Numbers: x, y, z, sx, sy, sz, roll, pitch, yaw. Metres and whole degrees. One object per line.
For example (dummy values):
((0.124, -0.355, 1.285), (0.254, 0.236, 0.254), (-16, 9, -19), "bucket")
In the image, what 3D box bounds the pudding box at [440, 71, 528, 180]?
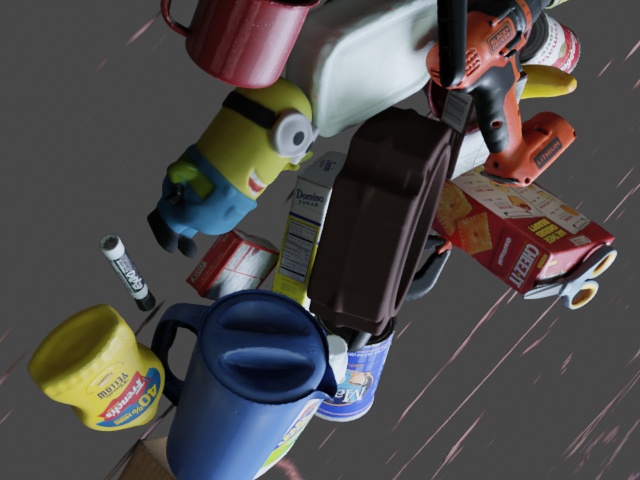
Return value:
((0.169, -0.128, 1.146), (0.089, 0.039, 0.114), (-27, 146, -34), "pudding box")

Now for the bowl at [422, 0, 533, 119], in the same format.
((0.152, -0.209, 1.125), (0.161, 0.055, 0.162), (-35, 148, -26), "bowl")

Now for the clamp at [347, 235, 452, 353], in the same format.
((0.075, 0.053, 1.213), (0.171, 0.039, 0.120), (-20, 107, 6), "clamp")

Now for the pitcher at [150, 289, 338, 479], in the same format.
((-0.096, 0.165, 1.113), (0.144, 0.149, 0.243), (-11, 147, -29), "pitcher")

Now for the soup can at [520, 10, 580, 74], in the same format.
((0.250, -0.227, 1.228), (0.102, 0.069, 0.068), (8, 118, -56), "soup can")

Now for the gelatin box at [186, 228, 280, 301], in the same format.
((-0.087, 0.028, 1.099), (0.073, 0.030, 0.089), (-53, 152, 9), "gelatin box")

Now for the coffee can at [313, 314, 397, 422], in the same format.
((0.030, 0.141, 1.323), (0.102, 0.103, 0.140), (-26, 144, -37), "coffee can")

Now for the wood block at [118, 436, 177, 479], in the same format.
((-0.202, 0.337, 1.244), (0.090, 0.091, 0.206), (6, 121, -56), "wood block")

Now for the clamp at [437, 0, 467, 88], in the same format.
((0.102, -0.260, 0.959), (0.036, 0.164, 0.209), (-21, -145, 59), "clamp")

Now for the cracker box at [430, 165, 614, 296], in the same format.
((0.215, -0.026, 1.265), (0.163, 0.214, 0.072), (-10, 132, -49), "cracker box")

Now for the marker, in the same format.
((-0.176, 0.033, 0.991), (0.020, 0.020, 0.121), (-41, 150, -15), "marker")

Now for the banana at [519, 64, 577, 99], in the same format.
((0.217, -0.162, 1.221), (0.037, 0.069, 0.198), (-43, -178, -29), "banana")

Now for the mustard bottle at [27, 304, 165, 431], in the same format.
((-0.202, 0.138, 1.039), (0.096, 0.058, 0.191), (-42, 151, -10), "mustard bottle")

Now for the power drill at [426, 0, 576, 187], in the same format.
((0.197, -0.163, 1.068), (0.184, 0.057, 0.187), (-41, 125, -21), "power drill")

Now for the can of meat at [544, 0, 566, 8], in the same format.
((0.273, -0.313, 1.170), (0.083, 0.057, 0.102), (-29, 145, -28), "can of meat")

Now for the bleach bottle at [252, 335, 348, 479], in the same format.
((-0.036, 0.191, 1.260), (0.102, 0.068, 0.251), (-32, 163, -40), "bleach bottle")

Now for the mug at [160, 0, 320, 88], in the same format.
((-0.068, -0.176, 0.836), (0.117, 0.093, 0.082), (10, 126, -24), "mug")

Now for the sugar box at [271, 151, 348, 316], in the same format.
((-0.008, 0.001, 1.120), (0.093, 0.048, 0.176), (-44, 150, -59), "sugar box")

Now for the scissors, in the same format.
((0.285, 0.038, 1.195), (0.096, 0.016, 0.201), (-55, 152, 9), "scissors")
